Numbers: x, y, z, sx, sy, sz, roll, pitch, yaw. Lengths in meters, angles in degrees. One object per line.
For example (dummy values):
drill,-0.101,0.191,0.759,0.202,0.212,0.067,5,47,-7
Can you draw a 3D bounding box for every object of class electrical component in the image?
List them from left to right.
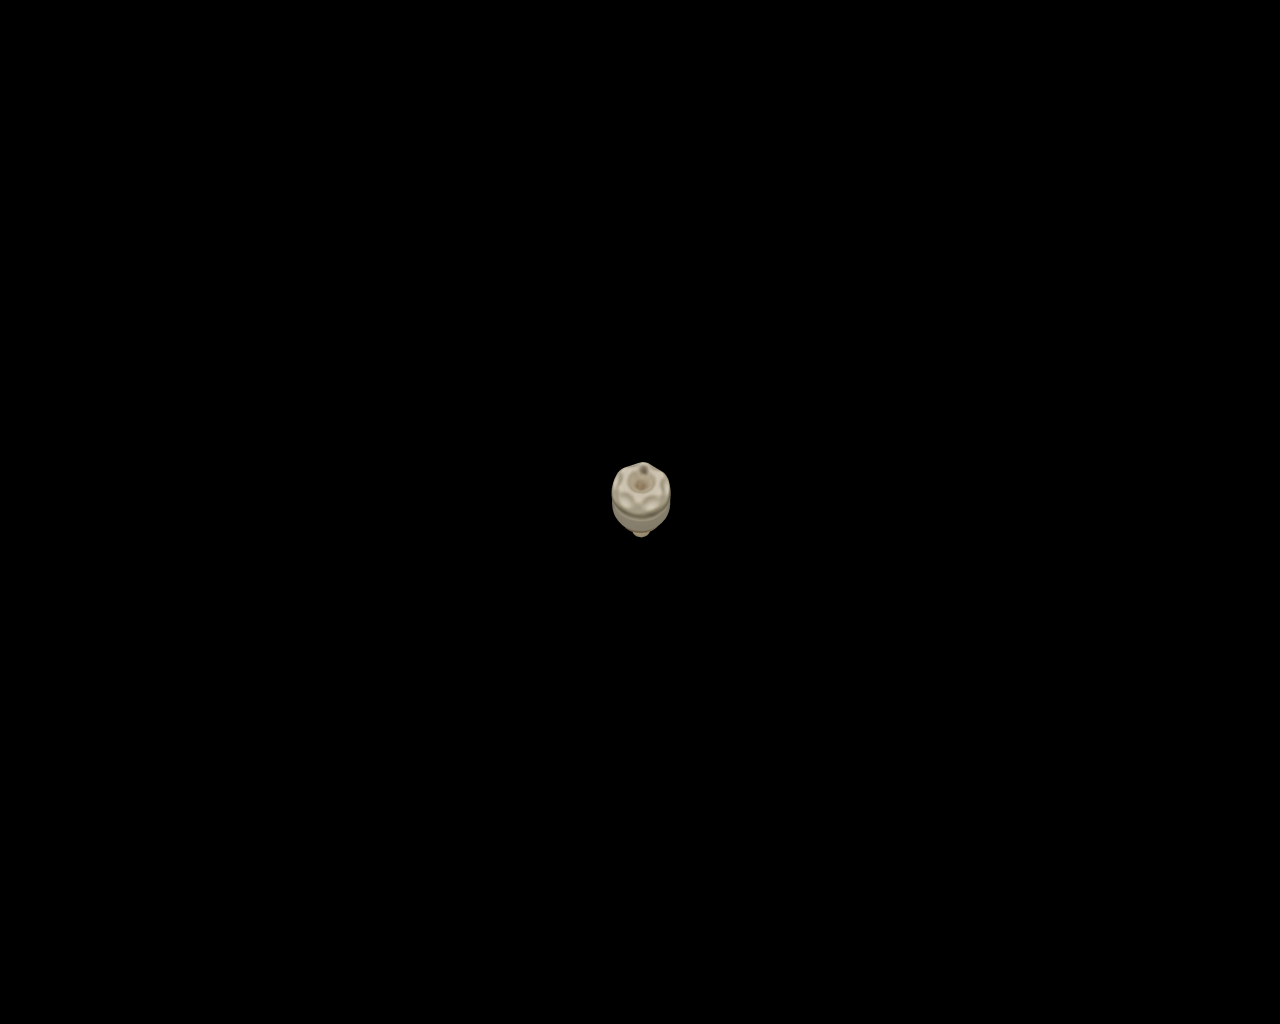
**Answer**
electrical component,0.001,-0.003,0.650,0.035,0.035,0.061,0,-31,0
